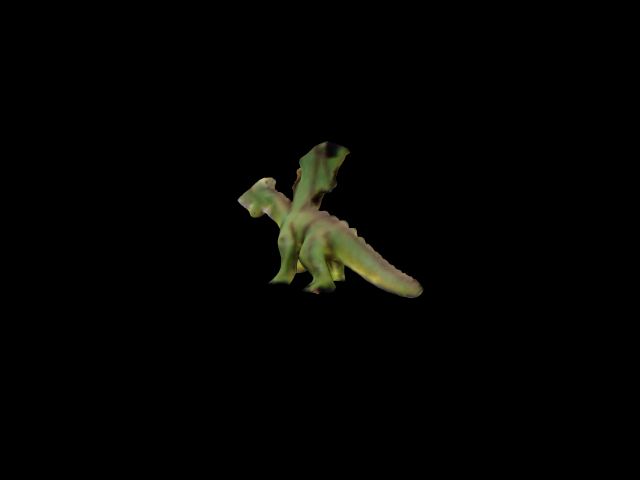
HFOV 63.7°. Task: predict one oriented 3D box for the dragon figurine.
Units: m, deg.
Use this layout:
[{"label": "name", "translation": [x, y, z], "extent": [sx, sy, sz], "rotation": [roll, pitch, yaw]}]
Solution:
[{"label": "dragon figurine", "translation": [0.003, -0.043, 0.850], "extent": [0.410, 0.243, 0.122], "rotation": [2, 2, 44]}]
